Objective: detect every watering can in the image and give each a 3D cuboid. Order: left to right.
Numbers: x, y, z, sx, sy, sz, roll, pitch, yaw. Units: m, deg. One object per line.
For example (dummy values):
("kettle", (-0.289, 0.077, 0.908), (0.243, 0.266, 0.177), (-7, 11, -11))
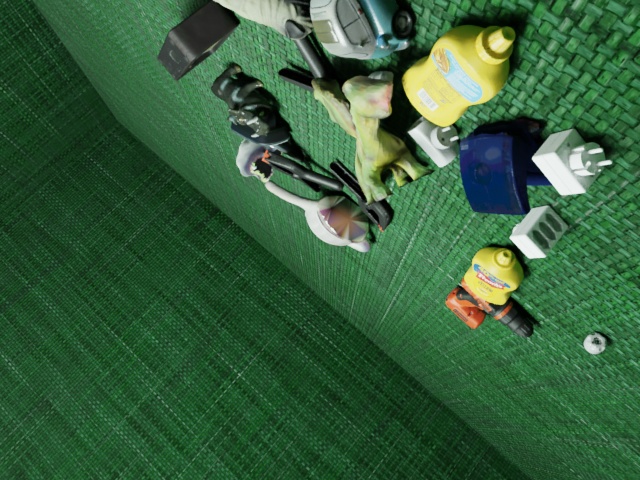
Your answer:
("watering can", (0.004, -0.071, 1.407), (0.346, 0.105, 0.223), (34, 167, -7))

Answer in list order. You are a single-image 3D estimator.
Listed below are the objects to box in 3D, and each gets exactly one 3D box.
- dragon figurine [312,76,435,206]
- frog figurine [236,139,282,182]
("dragon figurine", (0.069, -0.180, 0.889), (0.242, 0.122, 0.410), (58, 174, -4))
("frog figurine", (-0.195, -0.250, 1.463), (0.162, 0.123, 0.134), (43, 135, 38))
